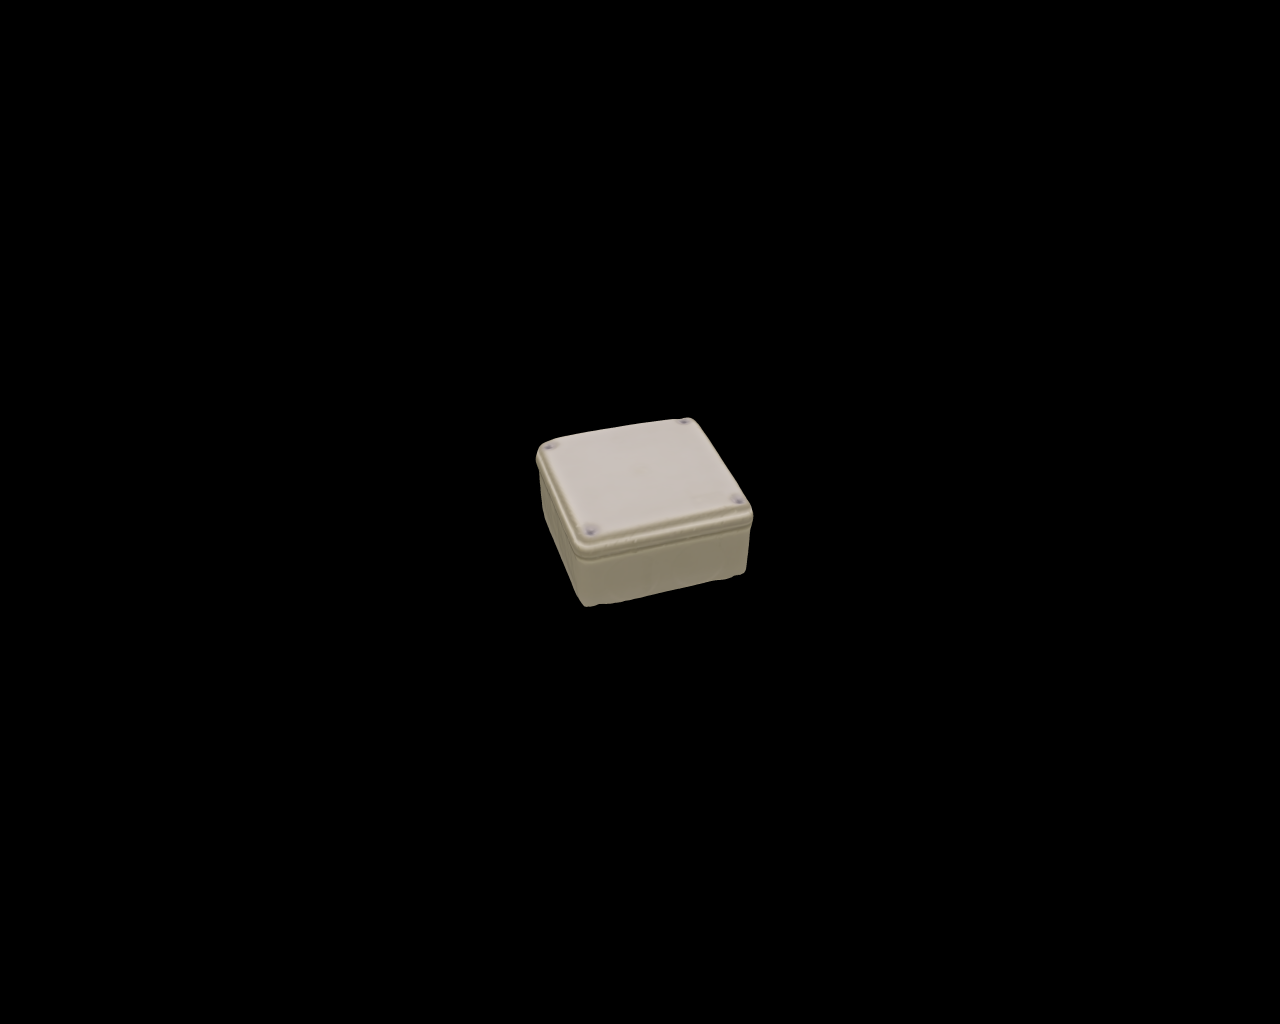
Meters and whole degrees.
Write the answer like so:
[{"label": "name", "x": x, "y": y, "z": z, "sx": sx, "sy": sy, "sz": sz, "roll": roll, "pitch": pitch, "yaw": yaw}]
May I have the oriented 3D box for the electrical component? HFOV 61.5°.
[{"label": "electrical component", "x": 0.001, "y": -0.003, "z": 0.650, "sx": 0.109, "sy": 0.056, "sz": 0.109, "roll": -11, "pitch": 39, "yaw": -14}]
